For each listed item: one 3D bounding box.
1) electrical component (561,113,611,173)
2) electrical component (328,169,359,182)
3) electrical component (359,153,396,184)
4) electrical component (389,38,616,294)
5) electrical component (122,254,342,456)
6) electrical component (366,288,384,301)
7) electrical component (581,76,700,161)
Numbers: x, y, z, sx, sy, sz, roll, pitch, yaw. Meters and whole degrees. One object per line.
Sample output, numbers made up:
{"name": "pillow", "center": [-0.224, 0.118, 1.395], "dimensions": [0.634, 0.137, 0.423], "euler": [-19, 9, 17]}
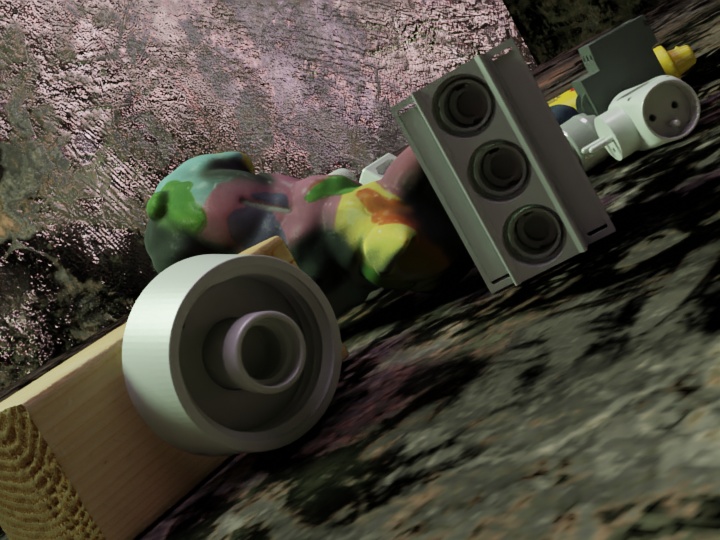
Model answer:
{"name": "electrical component", "center": [0.165, -0.093, 0.851], "dimensions": [0.062, 0.043, 0.043], "euler": [-33, 7, -11]}
{"name": "electrical component", "center": [-0.016, -0.048, 1.064], "dimensions": [0.054, 0.095, 0.059], "euler": [-24, 9, 41]}
{"name": "electrical component", "center": [0.039, -0.051, 0.987], "dimensions": [0.047, 0.083, 0.075], "euler": [-37, -28, -48]}
{"name": "electrical component", "center": [0.083, -0.060, 0.619], "dimensions": [0.079, 0.121, 0.063], "euler": [-28, 4, 17]}
{"name": "electrical component", "center": [-0.060, 0.043, 0.551], "dimensions": [0.108, 0.108, 0.060], "euler": [-34, 14, -32]}
{"name": "electrical component", "center": [0.000, 0.000, 0.858], "dimensions": [0.045, 0.045, 0.055], "euler": [-30, 7, 3]}
{"name": "electrical component", "center": [0.201, -0.107, 0.797], "dimensions": [0.079, 0.043, 0.077], "euler": [-30, 7, -2]}
